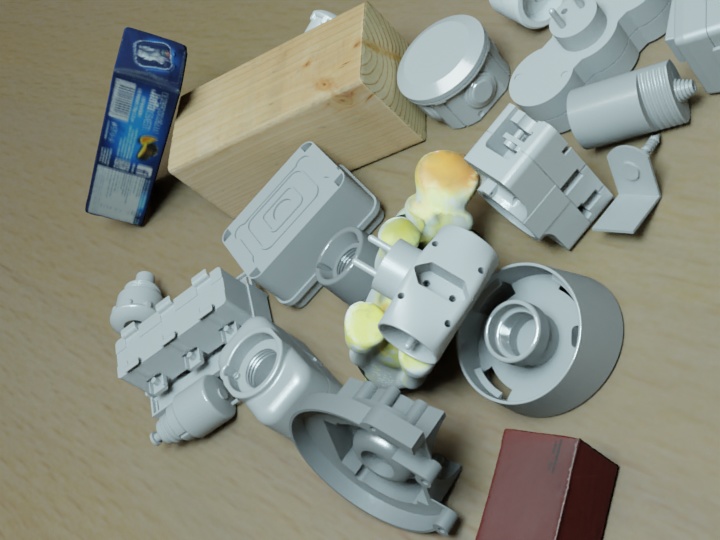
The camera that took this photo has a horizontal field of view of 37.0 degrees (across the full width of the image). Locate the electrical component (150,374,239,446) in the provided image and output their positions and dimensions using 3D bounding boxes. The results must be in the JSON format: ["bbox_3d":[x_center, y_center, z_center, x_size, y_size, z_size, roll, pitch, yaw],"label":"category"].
[{"bbox_3d":[-0.134,0.115,0.852,0.078,0.040,0.040,-34,45,18],"label":"electrical component"}]

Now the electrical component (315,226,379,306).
[{"bbox_3d":[0.000,0.000,0.801,0.055,0.047,0.055,-34,38,31],"label":"electrical component"}]

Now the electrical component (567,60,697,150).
[{"bbox_3d":[0.186,-0.112,0.723,0.081,0.043,0.043,-13,54,35],"label":"electrical component"}]

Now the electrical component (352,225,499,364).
[{"bbox_3d":[0.034,0.006,0.671,0.079,0.043,0.077,31,72,11],"label":"electrical component"}]

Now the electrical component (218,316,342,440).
[{"bbox_3d":[-0.061,0.080,0.798,0.053,0.059,0.095,-50,42,2],"label":"electrical component"}]

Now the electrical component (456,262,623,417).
[{"bbox_3d":[0.113,0.043,0.683,0.099,0.064,0.099,-14,68,37],"label":"electrical component"}]

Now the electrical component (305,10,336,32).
[{"bbox_3d":[-0.035,-0.202,0.982,0.048,0.048,0.062,33,93,48],"label":"electrical component"}]

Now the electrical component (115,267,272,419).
[{"bbox_3d":[-0.138,0.055,0.880,0.121,0.063,0.078,-35,45,19],"label":"electrical component"}]

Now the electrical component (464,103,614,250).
[{"bbox_3d":[0.116,-0.057,0.712,0.055,0.089,0.050,-50,41,2],"label":"electrical component"}]

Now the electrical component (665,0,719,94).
[{"bbox_3d":[0.237,-0.161,0.698,0.061,0.062,0.096,-12,55,36],"label":"electrical component"}]

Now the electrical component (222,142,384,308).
[{"bbox_3d":[-0.045,-0.035,0.865,0.113,0.057,0.078,-47,42,5],"label":"electrical component"}]

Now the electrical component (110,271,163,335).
[{"bbox_3d":[-0.197,0.029,0.966,0.048,0.048,0.062,-27,40,26],"label":"electrical component"}]

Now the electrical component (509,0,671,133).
[{"bbox_3d":[0.159,-0.169,0.763,0.138,0.074,0.052,-47,42,6],"label":"electrical component"}]

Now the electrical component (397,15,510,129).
[{"bbox_3d":[0.074,-0.156,0.847,0.080,0.051,0.080,-23,49,29],"label":"electrical component"}]

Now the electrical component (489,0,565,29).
[{"bbox_3d":[0.152,-0.258,0.848,0.138,0.052,0.074,-49,41,3],"label":"electrical component"}]
